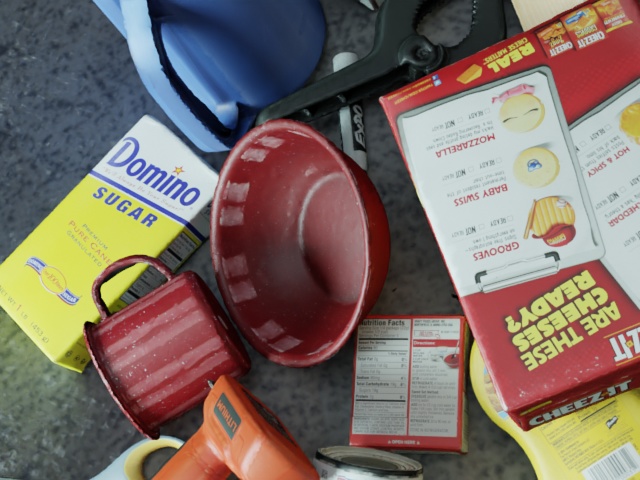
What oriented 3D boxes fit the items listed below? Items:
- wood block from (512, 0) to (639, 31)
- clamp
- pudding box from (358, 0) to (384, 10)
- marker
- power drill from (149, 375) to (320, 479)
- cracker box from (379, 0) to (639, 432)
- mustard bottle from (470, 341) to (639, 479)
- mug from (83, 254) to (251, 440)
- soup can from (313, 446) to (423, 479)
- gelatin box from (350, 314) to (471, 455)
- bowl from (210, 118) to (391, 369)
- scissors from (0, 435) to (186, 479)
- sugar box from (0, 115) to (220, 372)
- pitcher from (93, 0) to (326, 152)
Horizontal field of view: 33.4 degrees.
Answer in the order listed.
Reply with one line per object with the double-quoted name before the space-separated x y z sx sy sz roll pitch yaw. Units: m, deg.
"wood block" 0.169 -0.224 0.723 0.090 0.091 0.206 -12 67 -10
"clamp" 0.061 -0.123 0.751 0.164 0.036 0.210 21 75 9
"pudding box" 0.004 -0.220 0.768 0.090 0.113 0.039 36 88 23
"marker" 0.023 -0.078 0.766 0.020 0.020 0.121 -9 70 13
"power drill" -0.089 0.180 0.628 0.187 0.057 0.185 -45 26 -2
"cracker box" 0.148 -0.020 0.619 0.164 0.072 0.214 -24 63 10
"mustard bottle" 0.147 0.089 0.652 0.096 0.058 0.192 -35 66 11
"mug" -0.105 0.063 0.715 0.081 0.093 0.117 -32 91 -1
"soup can" 0.023 0.181 0.641 0.069 0.068 0.102 8 89 19
"gelatin box" 0.059 0.093 0.693 0.073 0.030 0.089 -2 72 17
"bowl" -0.005 0.001 0.705 0.162 0.055 0.162 7 100 48
"scissors" -0.164 0.162 0.742 0.202 0.016 0.096 19 80 20
"sugar box" -0.150 0.001 0.777 0.093 0.048 0.176 40 88 24
"pitcher" -0.098 -0.178 0.713 0.145 0.242 0.149 -46 60 1
